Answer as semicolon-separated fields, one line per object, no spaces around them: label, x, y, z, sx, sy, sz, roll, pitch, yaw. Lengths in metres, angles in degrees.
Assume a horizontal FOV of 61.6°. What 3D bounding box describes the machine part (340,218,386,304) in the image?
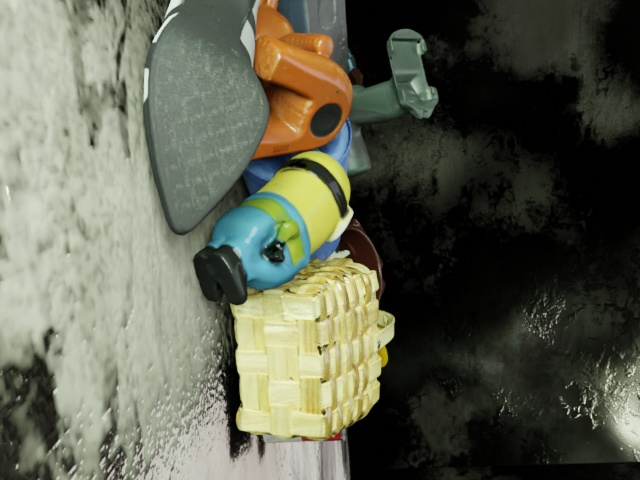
machine part;0.043;0.068;1.076;0.201;0.087;0.201;56;41;-23

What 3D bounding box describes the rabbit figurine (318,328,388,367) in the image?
rabbit figurine;0.026;0.146;0.812;0.173;0.162;0.122;115;-13;-52

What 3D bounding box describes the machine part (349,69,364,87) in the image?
machine part;0.011;-0.319;1.160;0.056;0.179;0.179;85;4;-45

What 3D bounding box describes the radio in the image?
radio;-0.034;-0.265;0.669;0.073;0.131;0.229;-34;134;-32

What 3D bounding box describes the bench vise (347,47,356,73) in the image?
bench vise;-0.031;-0.344;0.873;0.240;0.129;0.223;5;76;-64

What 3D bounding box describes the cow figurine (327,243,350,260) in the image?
cow figurine;-0.003;-0.001;0.857;0.098;0.068;0.167;15;46;-48

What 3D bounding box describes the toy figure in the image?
toy figure;-0.033;-0.015;0.477;0.180;0.082;0.089;-37;142;-45

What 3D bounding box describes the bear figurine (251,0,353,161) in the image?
bear figurine;-0.057;-0.176;0.537;0.196;0.132;0.120;53;-49;29

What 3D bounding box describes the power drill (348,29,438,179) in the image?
power drill;0.049;-0.210;0.741;0.086;0.207;0.232;-18;93;-48

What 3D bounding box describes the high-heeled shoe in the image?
high-heeled shoe;-0.093;-0.123;0.414;0.145;0.086;0.248;-5;-112;64
